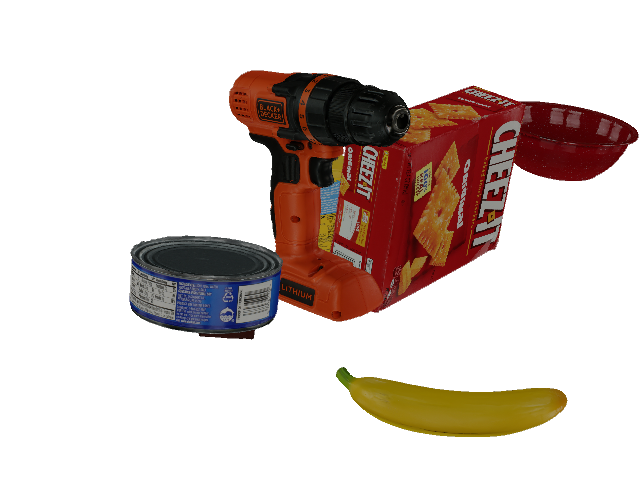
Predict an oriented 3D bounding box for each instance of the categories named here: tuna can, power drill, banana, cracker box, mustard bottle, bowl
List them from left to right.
[{"bbox_3d":[-0.065,0.024,0.606,0.086,0.034,0.086,5,14,-1],"label":"tuna can"},{"bbox_3d":[0.002,-0.040,1.188,0.096,0.192,0.058,-9,25,-9],"label":"mustard bottle"},{"bbox_3d":[0.004,-0.037,0.823,0.057,0.188,0.185,-18,23,-35],"label":"power drill"},{"bbox_3d":[0.103,-0.043,1.008,0.072,0.164,0.213,26,31,32],"label":"cracker box"},{"bbox_3d":[0.111,0.134,0.883,0.198,0.037,0.069,8,34,-1],"label":"banana"},{"bbox_3d":[0.265,-0.107,1.182,0.162,0.055,0.162,5,23,-3],"label":"bowl"}]

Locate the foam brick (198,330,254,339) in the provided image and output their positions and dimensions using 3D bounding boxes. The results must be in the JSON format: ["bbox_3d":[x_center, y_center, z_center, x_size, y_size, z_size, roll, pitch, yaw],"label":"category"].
[{"bbox_3d":[-0.085,0.045,0.979,0.053,0.078,0.051,4,14,-14],"label":"foam brick"}]
